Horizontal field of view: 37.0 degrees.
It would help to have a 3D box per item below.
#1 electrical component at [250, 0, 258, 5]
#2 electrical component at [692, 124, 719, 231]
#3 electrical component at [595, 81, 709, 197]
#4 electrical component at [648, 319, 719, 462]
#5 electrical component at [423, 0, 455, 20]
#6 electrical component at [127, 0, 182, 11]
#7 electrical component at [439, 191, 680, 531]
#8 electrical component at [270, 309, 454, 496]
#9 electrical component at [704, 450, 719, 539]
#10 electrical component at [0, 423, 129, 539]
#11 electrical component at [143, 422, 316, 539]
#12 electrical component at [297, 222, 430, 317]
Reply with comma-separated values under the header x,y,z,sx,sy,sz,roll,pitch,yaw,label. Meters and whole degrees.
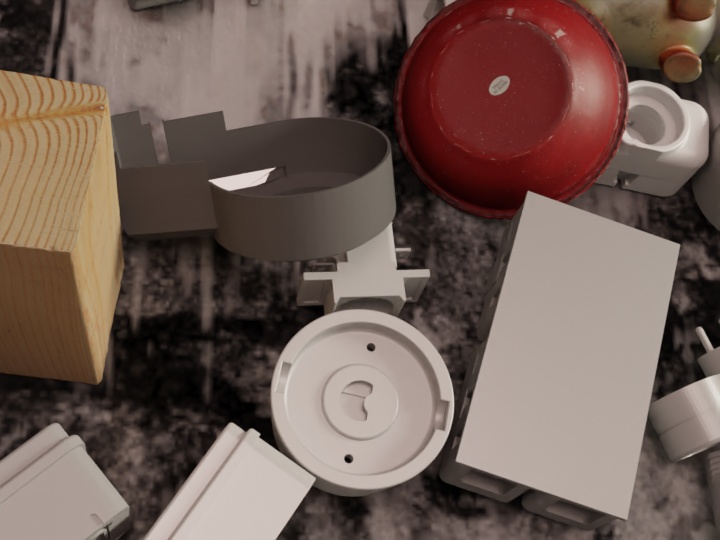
x,y,z,sx,sy,sz,roll,pitch,yaw,label
-0.067,-0.239,0.783,0.064,0.042,0.081,-4,69,-14,electrical component
0.288,-0.068,0.764,0.099,0.064,0.099,4,67,-9,electrical component
0.194,-0.094,0.760,0.095,0.059,0.053,11,66,-6,electrical component
0.247,0.067,0.707,0.138,0.052,0.073,-18,72,-17,electrical component
0.084,-0.178,0.785,0.064,0.042,0.081,1,68,-11,electrical component
-0.142,-0.228,0.758,0.062,0.061,0.096,-17,79,-17,electrical component
0.126,0.058,0.684,0.105,0.060,0.186,19,66,-2,electrical component
-0.003,0.084,0.650,0.108,0.060,0.108,4,67,-9,electrical component
0.244,0.145,0.677,0.043,0.043,0.081,10,49,-6,electrical component
-0.170,0.134,0.571,0.078,0.113,0.057,-38,81,-22,electrical component
-0.083,0.149,0.599,0.057,0.078,0.113,35,66,2,electrical component
0.000,0.000,0.697,0.081,0.042,0.063,-1,64,-12,electrical component
